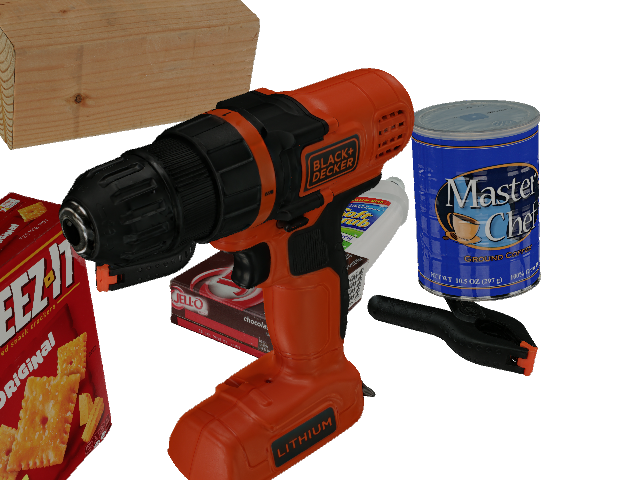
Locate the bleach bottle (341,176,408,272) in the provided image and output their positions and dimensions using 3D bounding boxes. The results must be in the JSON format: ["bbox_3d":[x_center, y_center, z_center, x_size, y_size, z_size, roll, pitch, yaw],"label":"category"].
[{"bbox_3d":[0.037,-0.013,1.337,0.103,0.068,0.250,13,35,23],"label":"bleach bottle"}]

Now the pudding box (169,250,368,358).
[{"bbox_3d":[-0.034,0.034,0.725,0.090,0.039,0.113,19,29,26],"label":"pudding box"}]

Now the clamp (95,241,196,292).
[{"bbox_3d":[-0.158,-0.020,1.034,0.165,0.036,0.209,25,40,23],"label":"clamp"}]

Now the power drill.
[{"bbox_3d":[-0.032,0.025,0.487,0.184,0.188,0.057,-24,41,-38],"label":"power drill"}]

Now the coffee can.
[{"bbox_3d":[0.127,-0.035,0.869,0.103,0.140,0.103,-4,20,1],"label":"coffee can"}]

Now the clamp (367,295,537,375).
[{"bbox_3d":[0.145,0.077,1.045,0.172,0.039,0.120,26,38,32],"label":"clamp"}]

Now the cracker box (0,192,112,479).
[{"bbox_3d":[-0.232,0.098,0.779,0.072,0.214,0.164,12,34,20],"label":"cracker box"}]

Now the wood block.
[{"bbox_3d":[-0.163,-0.147,0.855,0.205,0.091,0.090,-14,44,-33],"label":"wood block"}]
